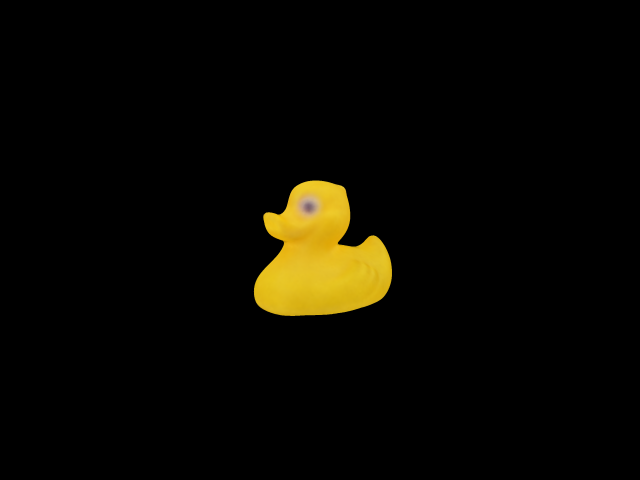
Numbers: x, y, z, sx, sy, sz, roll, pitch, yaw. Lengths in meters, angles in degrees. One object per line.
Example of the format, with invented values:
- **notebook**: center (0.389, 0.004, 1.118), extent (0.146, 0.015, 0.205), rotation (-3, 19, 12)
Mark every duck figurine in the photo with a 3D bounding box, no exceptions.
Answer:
- **duck figurine**: center (0.004, 0.001, 0.400), extent (0.105, 0.086, 0.077), rotation (-5, 10, -32)
